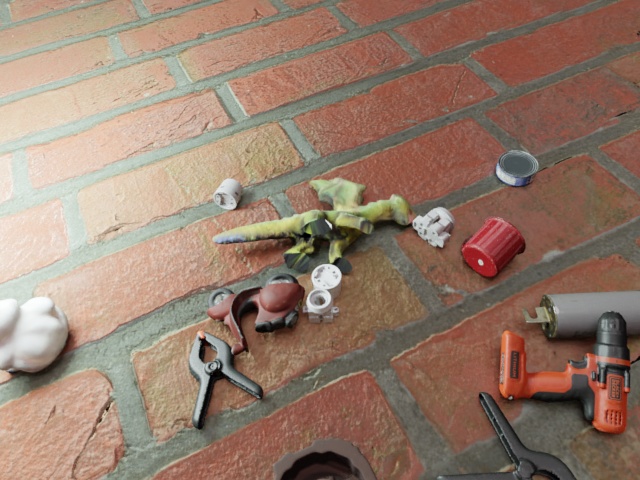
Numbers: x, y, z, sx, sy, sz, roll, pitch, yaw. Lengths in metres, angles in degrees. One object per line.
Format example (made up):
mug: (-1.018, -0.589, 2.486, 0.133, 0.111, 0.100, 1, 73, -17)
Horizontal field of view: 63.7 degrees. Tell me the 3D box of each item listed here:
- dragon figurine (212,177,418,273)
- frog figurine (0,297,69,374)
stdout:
dragon figurine: (0.003, -0.054, 1.082, 0.410, 0.119, 0.248, 6, 35, 7)
frog figurine: (-0.521, 0.154, 0.896, 0.123, 0.155, 0.140, 23, 56, 21)
